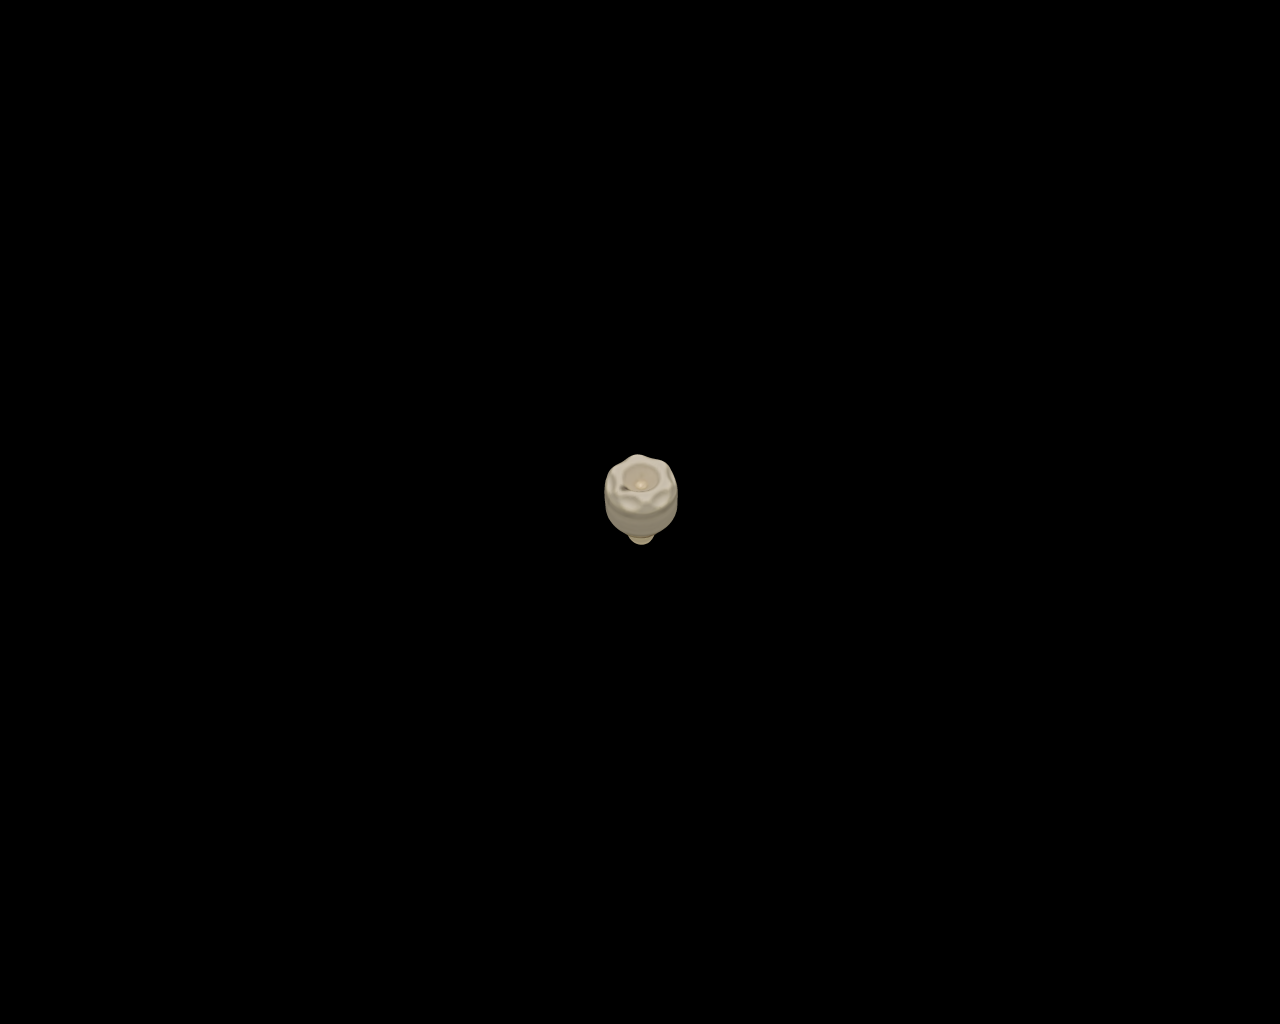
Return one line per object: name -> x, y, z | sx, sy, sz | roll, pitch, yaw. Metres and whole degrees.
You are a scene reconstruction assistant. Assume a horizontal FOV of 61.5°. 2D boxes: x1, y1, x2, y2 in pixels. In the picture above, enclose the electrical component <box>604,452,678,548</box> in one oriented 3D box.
electrical component -> 0.001, -0.003, 0.650 | 0.043, 0.043, 0.062 | 0, -37, 0
